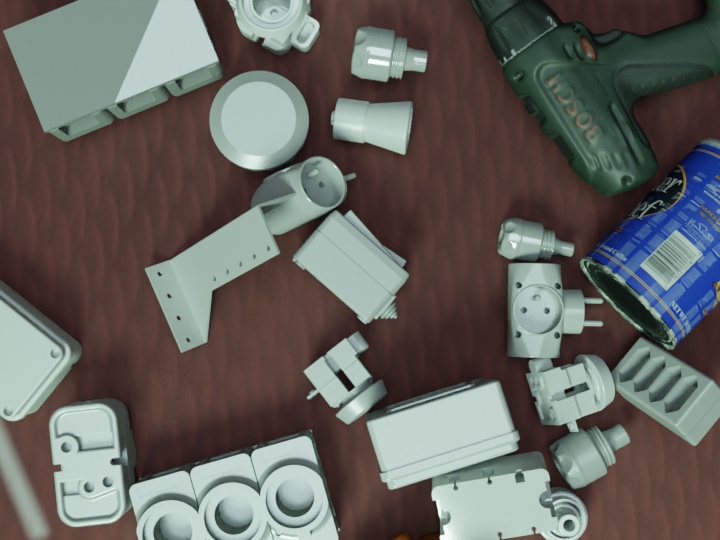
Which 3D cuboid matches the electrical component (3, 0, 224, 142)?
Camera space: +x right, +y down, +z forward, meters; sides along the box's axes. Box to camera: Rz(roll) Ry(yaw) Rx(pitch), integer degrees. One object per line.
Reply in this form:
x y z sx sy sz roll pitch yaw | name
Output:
-0.198 -0.177 0.884 0.150 0.061 0.089 -23 88 -2 | electrical component

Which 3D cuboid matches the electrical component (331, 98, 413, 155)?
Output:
0.009 -0.122 0.896 0.065 0.044 0.044 8 88 5 | electrical component

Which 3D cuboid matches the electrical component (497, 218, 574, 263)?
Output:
0.148 -0.023 0.896 0.061 0.035 0.035 11 88 -3 | electrical component

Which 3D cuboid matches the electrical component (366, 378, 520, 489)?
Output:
0.062 0.126 0.853 0.109 0.108 0.056 -17 85 -1 | electrical component

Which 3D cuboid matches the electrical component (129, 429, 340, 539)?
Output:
-0.100 0.194 0.872 0.150 0.061 0.089 -16 88 -1 | electrical component

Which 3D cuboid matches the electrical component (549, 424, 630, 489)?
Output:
0.192 0.149 0.886 0.062 0.043 0.043 -29 88 -2 | electrical component

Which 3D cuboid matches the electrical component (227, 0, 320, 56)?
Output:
-0.072 -0.215 0.889 0.078 0.057 0.058 31 88 0 | electrical component

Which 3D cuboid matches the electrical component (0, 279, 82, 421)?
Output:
-0.295 0.060 0.877 0.113 0.057 0.078 39 88 1 | electrical component

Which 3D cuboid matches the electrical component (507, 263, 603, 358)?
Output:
0.162 0.034 0.889 0.079 0.044 0.077 1 87 0 | electrical component

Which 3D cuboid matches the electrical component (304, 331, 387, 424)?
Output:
-0.011 0.093 0.885 0.066 0.048 0.055 -38 81 -2 | electrical component

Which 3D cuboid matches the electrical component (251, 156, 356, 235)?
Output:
-0.038 -0.065 0.880 0.079 0.077 0.044 -23 90 -38 | electrical component

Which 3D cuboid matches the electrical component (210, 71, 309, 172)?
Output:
-0.082 -0.120 0.889 0.080 0.051 0.080 0 88 -1 | electrical component

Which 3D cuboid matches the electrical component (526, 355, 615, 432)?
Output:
0.174 0.097 0.881 0.055 0.048 0.066 -16 87 -15 | electrical component

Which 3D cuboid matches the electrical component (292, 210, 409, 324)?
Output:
0.000 0.000 0.880 0.096 0.061 0.061 41 88 1 | electrical component

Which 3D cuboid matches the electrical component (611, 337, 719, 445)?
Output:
0.259 0.106 0.878 0.047 0.083 0.076 -50 127 -2 | electrical component

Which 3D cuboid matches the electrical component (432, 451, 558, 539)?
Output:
0.104 0.177 0.842 0.089 0.055 0.050 -11 96 6 | electrical component

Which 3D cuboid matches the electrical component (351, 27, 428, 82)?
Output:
0.025 -0.178 0.896 0.062 0.043 0.043 8 88 -2 | electrical component

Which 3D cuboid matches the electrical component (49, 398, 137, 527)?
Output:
-0.215 0.154 0.873 0.054 0.059 0.095 -6 88 -1 | electrical component

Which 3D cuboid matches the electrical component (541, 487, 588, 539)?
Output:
0.164 0.201 0.874 0.043 0.062 0.043 0 88 -1 | electrical component
